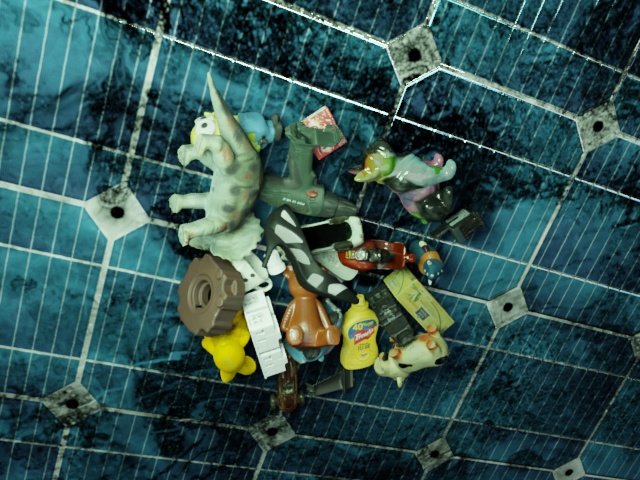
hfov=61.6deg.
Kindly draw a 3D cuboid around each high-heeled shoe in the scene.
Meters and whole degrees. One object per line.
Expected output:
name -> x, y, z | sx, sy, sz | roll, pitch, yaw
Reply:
high-heeled shoe -> -0.010, 0.032, 1.131 | 0.249, 0.086, 0.145 | 25, 79, -9

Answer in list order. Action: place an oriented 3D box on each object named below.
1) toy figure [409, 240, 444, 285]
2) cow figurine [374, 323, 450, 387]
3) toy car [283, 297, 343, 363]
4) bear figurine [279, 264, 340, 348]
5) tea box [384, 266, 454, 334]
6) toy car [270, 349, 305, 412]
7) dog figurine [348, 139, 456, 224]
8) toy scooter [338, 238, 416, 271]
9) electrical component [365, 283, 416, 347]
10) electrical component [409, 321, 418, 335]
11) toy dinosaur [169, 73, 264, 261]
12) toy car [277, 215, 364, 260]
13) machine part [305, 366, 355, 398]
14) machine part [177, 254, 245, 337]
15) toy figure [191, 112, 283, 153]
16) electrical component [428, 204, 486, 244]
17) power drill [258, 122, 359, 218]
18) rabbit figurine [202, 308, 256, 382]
toy figure -> 0.247, 0.046, 1.232 | 0.058, 0.155, 0.064 | -33, 114, 5
cow figurine -> 0.219, 0.285, 1.303 | 0.195, 0.085, 0.127 | -23, 122, 26
toy car -> -0.003, 0.222, 1.289 | 0.161, 0.109, 0.102 | -51, 139, -1
bear figurine -> -0.024, 0.140, 1.195 | 0.120, 0.132, 0.196 | 6, 75, -13
tea box -> 0.240, 0.148, 1.304 | 0.068, 0.098, 0.169 | -43, 112, 6
toy car -> -0.082, 0.345, 1.342 | 0.089, 0.053, 0.201 | -2, 114, -8
dog figurine -> 0.174, -0.125, 1.177 | 0.219, 0.109, 0.191 | -2, 115, -7
toy scooter -> 0.138, 0.036, 1.205 | 0.184, 0.135, 0.075 | 3, 91, -22
electrical component -> 0.164, 0.173, 1.277 | 0.058, 0.134, 0.114 | -31, 113, 2
electrical component -> 0.241, 0.253, 1.365 | 0.021, 0.063, 0.093 | -18, 113, -4
toy dinosaur -> -0.178, -0.109, 1.047 | 0.192, 0.131, 0.404 | -2, 128, -38
toy car -> -0.002, -0.004, 1.180 | 0.202, 0.056, 0.073 | -12, 81, 19
machine part -> 0.030, 0.364, 1.369 | 0.139, 0.039, 0.084 | -10, 119, -28
machine part -> -0.238, 0.118, 1.150 | 0.056, 0.180, 0.179 | 13, 111, -47
toy figure -> -0.168, -0.210, 1.080 | 0.180, 0.082, 0.089 | -6, 113, -13
electrical component -> 0.319, -0.027, 1.262 | 0.119, 0.075, 0.047 | -38, 114, 0
power drill -> -0.012, -0.140, 1.126 | 0.232, 0.086, 0.207 | 6, 136, -9
rabbit figurine -> -0.211, 0.243, 1.206 | 0.122, 0.173, 0.162 | -16, 110, -10
